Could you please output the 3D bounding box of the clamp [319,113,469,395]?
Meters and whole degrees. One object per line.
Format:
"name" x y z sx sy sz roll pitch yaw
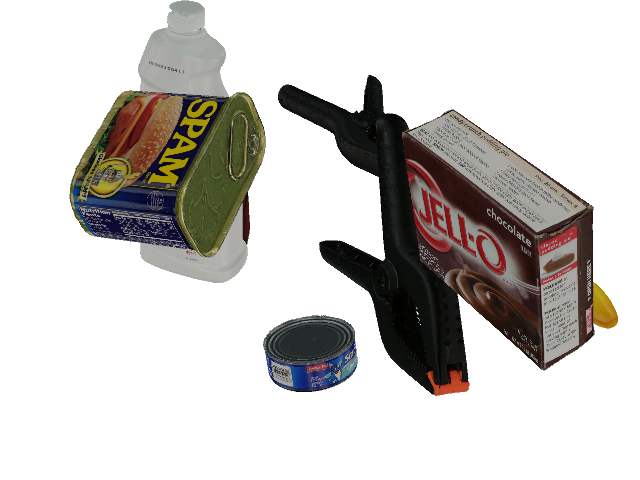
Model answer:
"clamp" 0.062 0.019 0.806 0.036 0.165 0.210 -5 46 -25

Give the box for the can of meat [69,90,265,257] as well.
"can of meat" -0.093 -0.044 0.647 0.084 0.102 0.057 7 -35 24

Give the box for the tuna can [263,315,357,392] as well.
"tuna can" -0.009 0.105 0.991 0.086 0.034 0.086 -7 24 3

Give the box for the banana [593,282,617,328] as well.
"banana" 0.205 0.038 1.060 0.198 0.069 0.037 14 -34 27

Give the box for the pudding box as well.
"pudding box" 0.090 -0.003 0.543 0.039 0.090 0.114 -29 42 -18

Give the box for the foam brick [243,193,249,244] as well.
"foam brick" -0.126 -0.027 1.297 0.078 0.053 0.051 0 27 2

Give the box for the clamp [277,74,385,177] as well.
"clamp" 0.032 -0.114 1.073 0.120 0.039 0.171 -10 40 -18

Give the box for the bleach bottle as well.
"bleach bottle" -0.113 -0.087 0.951 0.103 0.251 0.068 14 34 14
